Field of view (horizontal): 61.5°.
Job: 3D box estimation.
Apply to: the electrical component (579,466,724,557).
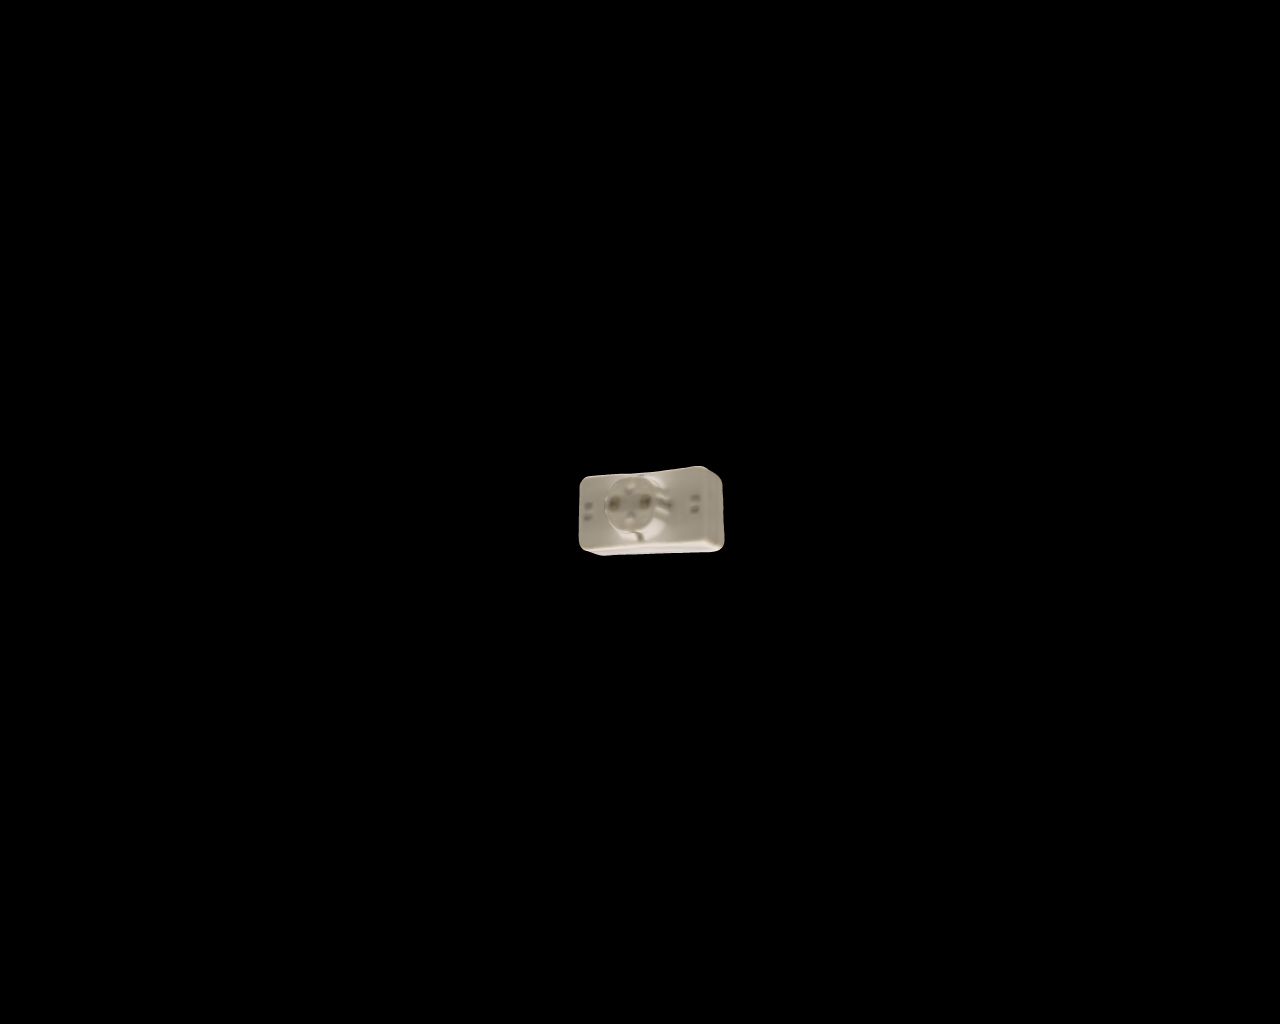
[{"bbox_3d":[0.001,-0.003,0.650,0.083,0.047,0.075,-4,-11,20],"label":"electrical component"}]
